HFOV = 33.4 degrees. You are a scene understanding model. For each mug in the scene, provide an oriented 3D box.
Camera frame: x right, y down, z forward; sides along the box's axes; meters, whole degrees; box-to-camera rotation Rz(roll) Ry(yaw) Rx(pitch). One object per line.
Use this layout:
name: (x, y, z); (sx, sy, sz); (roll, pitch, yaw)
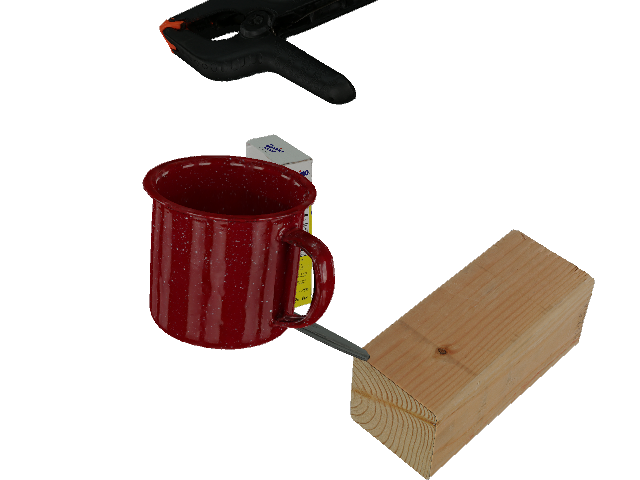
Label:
mug: (-0.042, 0.010, 0.581); (0.117, 0.081, 0.093); (20, 27, 28)

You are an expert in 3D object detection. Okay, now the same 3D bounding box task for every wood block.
wood block: (0.129, 0.091, 0.906); (0.205, 0.090, 0.091); (-34, 54, -30)

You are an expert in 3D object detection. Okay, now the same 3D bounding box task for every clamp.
clamp: (-0.033, -0.159, 0.794); (0.172, 0.120, 0.039); (13, -35, 22)

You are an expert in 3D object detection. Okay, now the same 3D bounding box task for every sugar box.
sugar box: (-0.047, -0.020, 1.192); (0.048, 0.176, 0.093); (-15, 28, -25)

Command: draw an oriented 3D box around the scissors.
scissors: (-0.030, 0.052, 0.904); (0.202, 0.016, 0.096); (16, 27, 24)
